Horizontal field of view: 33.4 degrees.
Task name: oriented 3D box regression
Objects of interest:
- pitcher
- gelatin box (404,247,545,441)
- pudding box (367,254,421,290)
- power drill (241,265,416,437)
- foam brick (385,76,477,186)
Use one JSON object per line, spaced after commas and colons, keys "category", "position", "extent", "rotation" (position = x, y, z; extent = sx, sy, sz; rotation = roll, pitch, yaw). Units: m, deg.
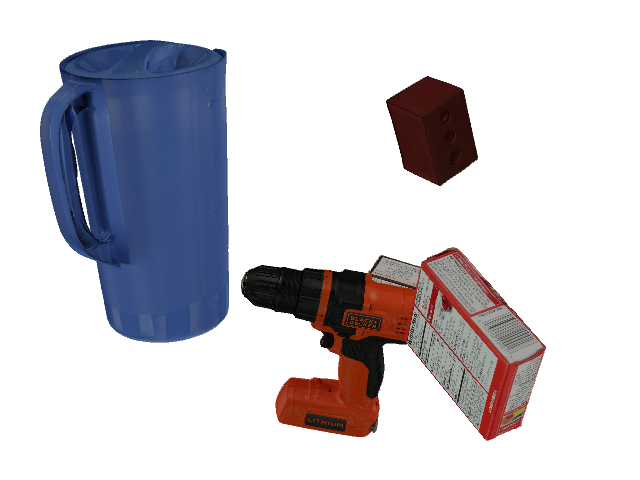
{"category": "pitcher", "position": [-0.145, -0.038, 0.890], "extent": [0.149, 0.243, 0.145], "rotation": [-6, 23, -9]}
{"category": "gelatin box", "position": [0.088, 0.060, 0.624], "extent": [0.030, 0.073, 0.089], "rotation": [-20, 50, -23]}
{"category": "pudding box", "position": [0.114, 0.073, 1.231], "extent": [0.114, 0.090, 0.039], "rotation": [15, 46, 27]}
{"category": "power drill", "position": [0.005, 0.107, 1.047], "extent": [0.184, 0.188, 0.057], "rotation": [11, 41, -1]}
{"category": "foam brick", "position": [0.103, -0.101, 0.974], "extent": [0.053, 0.078, 0.051], "rotation": [-35, 38, -20]}
